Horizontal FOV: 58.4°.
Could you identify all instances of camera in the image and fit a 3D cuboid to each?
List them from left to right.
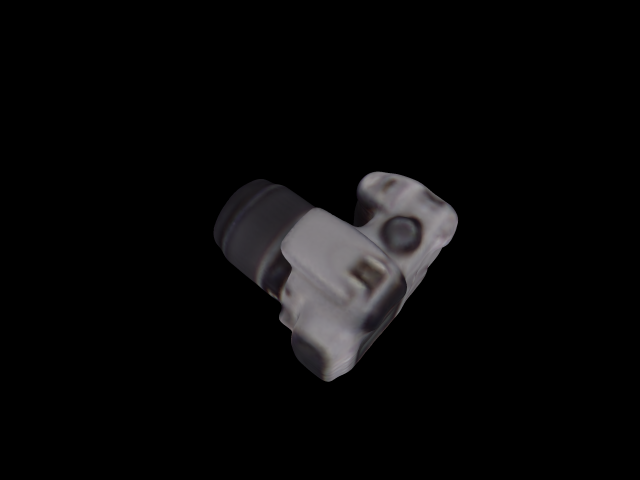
[{"bbox_3d":[0.004,0.001,0.400,0.136,0.101,0.143,37,71,15],"label":"camera"}]
